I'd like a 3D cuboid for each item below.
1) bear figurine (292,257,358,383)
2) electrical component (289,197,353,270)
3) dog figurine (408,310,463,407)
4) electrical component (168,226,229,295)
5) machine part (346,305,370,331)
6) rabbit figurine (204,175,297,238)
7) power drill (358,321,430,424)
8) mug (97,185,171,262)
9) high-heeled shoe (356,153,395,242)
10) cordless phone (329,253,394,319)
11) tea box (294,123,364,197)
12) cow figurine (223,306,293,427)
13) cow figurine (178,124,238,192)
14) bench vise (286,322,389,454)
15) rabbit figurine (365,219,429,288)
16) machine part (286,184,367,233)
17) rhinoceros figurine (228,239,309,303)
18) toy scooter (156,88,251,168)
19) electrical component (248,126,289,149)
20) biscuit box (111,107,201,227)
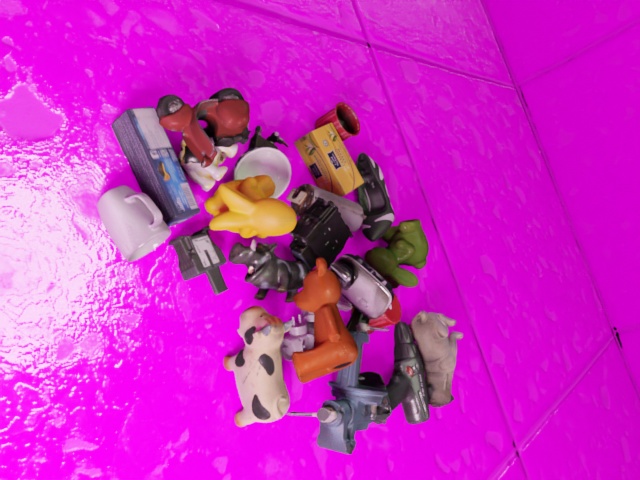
[{"bbox_3d":[-0.008,0.142,0.980,0.132,0.120,0.196,-18,70,-7],"label":"bear figurine"},{"bbox_3d":[-0.002,-0.003,1.133,0.134,0.058,0.114,-52,133,-18],"label":"electrical component"},{"bbox_3d":[0.268,0.285,1.288,0.172,0.121,0.190,39,48,-28],"label":"dog figurine"},{"bbox_3d":[-0.203,0.041,0.937,0.075,0.048,0.119,-29,94,-50],"label":"electrical component"},{"bbox_3d":[0.068,0.201,1.151,0.084,0.039,0.139,41,65,-22],"label":"machine part"},{"bbox_3d":[-0.119,-0.058,0.967,0.162,0.173,0.121,9,100,-47],"label":"rabbit figurine"},{"bbox_3d":[0.164,0.307,1.201,0.207,0.086,0.232,-2,75,-57],"label":"power drill"},{"bbox_3d":[-0.293,-0.035,0.836,0.107,0.109,0.081,50,46,2],"label":"mug"},{"bbox_3d":[0.125,-0.113,1.343,0.249,0.086,0.145,-79,148,-55],"label":"high-heeled shoe"},{"bbox_3d":[0.080,0.088,1.070,0.147,0.089,0.184,43,-1,9],"label":"cordless phone"},{"bbox_3d":[0.023,-0.185,1.291,0.098,0.068,0.169,-39,103,-51],"label":"tea box"},{"bbox_3d":[-0.098,0.208,0.909,0.085,0.127,0.195,2,72,-51],"label":"cow figurine"},{"bbox_3d":[-0.212,-0.183,1.030,0.098,0.068,0.167,35,47,-24],"label":"cow figurine"},{"bbox_3d":[0.057,0.277,1.038,0.223,0.129,0.240,23,72,-49],"label":"bench vise"},{"bbox_3d":[0.182,0.045,1.345,0.170,0.121,0.159,-24,97,-33],"label":"rabbit figurine"},{"bbox_3d":[0.018,-0.069,1.220,0.243,0.079,0.079,16,60,-43],"label":"machine part"},{"bbox_3d":[-0.090,0.057,1.037,0.190,0.073,0.112,22,57,-41],"label":"rhinoceros figurine"},{"bbox_3d":[-0.191,-0.196,0.957,0.184,0.075,0.135,-18,80,-39],"label":"toy scooter"},{"bbox_3d":[-0.112,-0.194,1.161,0.078,0.045,0.102,36,47,-33],"label":"electrical component"},{"bbox_3d":[-0.281,-0.123,0.922,0.059,0.063,0.202,-24,90,-52],"label":"biscuit box"}]
